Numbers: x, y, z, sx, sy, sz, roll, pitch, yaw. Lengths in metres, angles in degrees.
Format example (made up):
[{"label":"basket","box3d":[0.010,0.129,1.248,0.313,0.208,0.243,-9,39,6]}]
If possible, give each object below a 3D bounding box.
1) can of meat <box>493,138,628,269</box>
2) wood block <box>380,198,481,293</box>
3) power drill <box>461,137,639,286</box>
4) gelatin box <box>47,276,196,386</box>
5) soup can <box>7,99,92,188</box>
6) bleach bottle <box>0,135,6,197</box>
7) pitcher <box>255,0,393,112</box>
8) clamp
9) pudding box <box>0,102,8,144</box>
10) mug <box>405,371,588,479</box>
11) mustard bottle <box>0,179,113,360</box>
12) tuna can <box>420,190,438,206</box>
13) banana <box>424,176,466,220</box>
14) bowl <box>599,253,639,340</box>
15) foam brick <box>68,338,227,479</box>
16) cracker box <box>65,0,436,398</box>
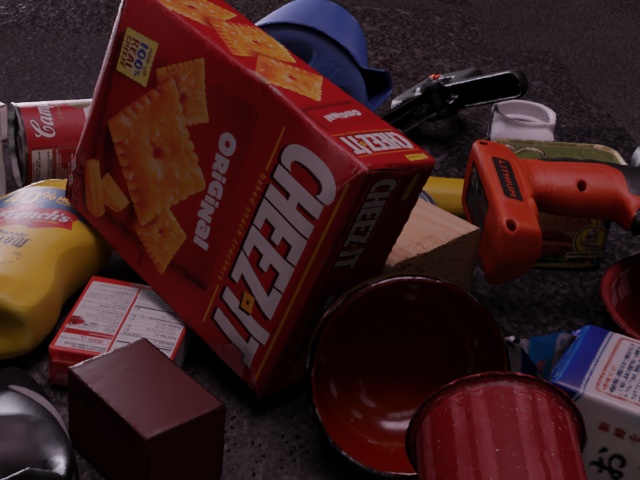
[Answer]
[{"label":"can of meat","box3d":[0.174,-0.027,0.815,0.102,0.084,0.057,3,29,-5]},{"label":"wood block","box3d":[-0.004,0.001,0.724,0.090,0.091,0.206,-21,38,-41]},{"label":"power drill","box3d":[0.196,-0.009,0.695,0.187,0.057,0.184,0,38,-9]},{"label":"gelatin box","box3d":[-0.118,0.061,0.657,0.073,0.030,0.089,9,28,3]},{"label":"soup can","box3d":[-0.194,-0.079,0.858,0.102,0.068,0.069,-7,31,-24]},{"label":"bleach bottle","box3d":[-0.360,-0.041,0.762,0.250,0.068,0.102,-3,18,-9]},{"label":"pitcher","box3d":[-0.027,-0.141,0.936,0.149,0.145,0.242,31,20,-6]},{"label":"clamp","box3d":[0.100,-0.126,0.995,0.164,0.036,0.210,-21,12,6]},{"label":"pudding box","box3d":[-0.332,-0.098,0.894,0.090,0.039,0.113,29,36,36]},{"label":"mug","box3d":[0.099,0.132,0.523,0.117,0.093,0.081,36,28,-20]},{"label":"mustard bottle","box3d":[-0.192,0.006,0.712,0.096,0.058,0.191,6,28,12]},{"label":"tuna can","box3d":[0.046,-0.012,0.800,0.086,0.034,0.086,5,39,-4]},{"label":"banana","box3d":[0.110,-0.038,0.871,0.197,0.037,0.069,5,31,-1]},{"label":"bowl","box3d":[0.256,0.068,0.689,0.162,0.055,0.162,5,29,-3]},{"label":"foam brick","box3d":[-0.093,0.098,0.570,0.051,0.053,0.078,-19,38,-38]},{"label":"cracker box","box3d":[-0.056,-0.036,0.646,0.071,0.164,0.214,-11,44,-48]}]
